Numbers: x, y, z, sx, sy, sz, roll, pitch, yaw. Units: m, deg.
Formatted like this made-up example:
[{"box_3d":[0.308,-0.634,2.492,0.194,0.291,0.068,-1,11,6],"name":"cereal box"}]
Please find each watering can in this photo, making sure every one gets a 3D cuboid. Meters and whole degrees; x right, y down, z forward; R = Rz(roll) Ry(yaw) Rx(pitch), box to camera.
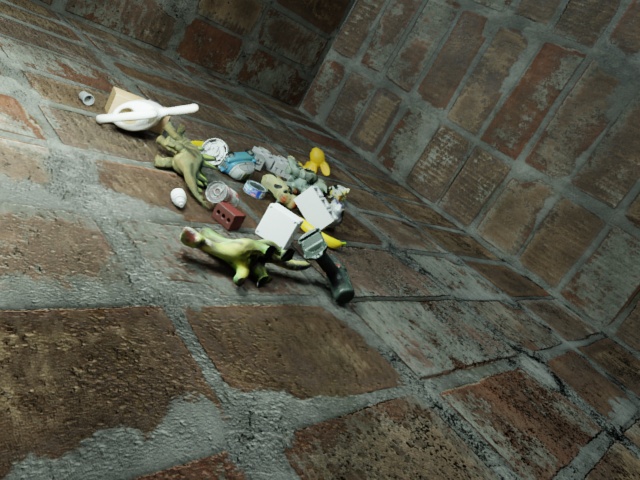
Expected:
[{"box_3d":[-0.582,-0.435,1.776,0.348,0.103,0.227,-7,17,-4],"name":"watering can"}]

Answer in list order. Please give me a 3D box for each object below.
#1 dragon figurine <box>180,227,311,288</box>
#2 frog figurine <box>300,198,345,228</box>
[{"box_3d":[-0.204,0.018,1.337,0.245,0.122,0.408,29,7,25],"name":"dragon figurine"},{"box_3d":[0.006,-0.100,1.990,0.160,0.120,0.140,-14,40,-12],"name":"frog figurine"}]
